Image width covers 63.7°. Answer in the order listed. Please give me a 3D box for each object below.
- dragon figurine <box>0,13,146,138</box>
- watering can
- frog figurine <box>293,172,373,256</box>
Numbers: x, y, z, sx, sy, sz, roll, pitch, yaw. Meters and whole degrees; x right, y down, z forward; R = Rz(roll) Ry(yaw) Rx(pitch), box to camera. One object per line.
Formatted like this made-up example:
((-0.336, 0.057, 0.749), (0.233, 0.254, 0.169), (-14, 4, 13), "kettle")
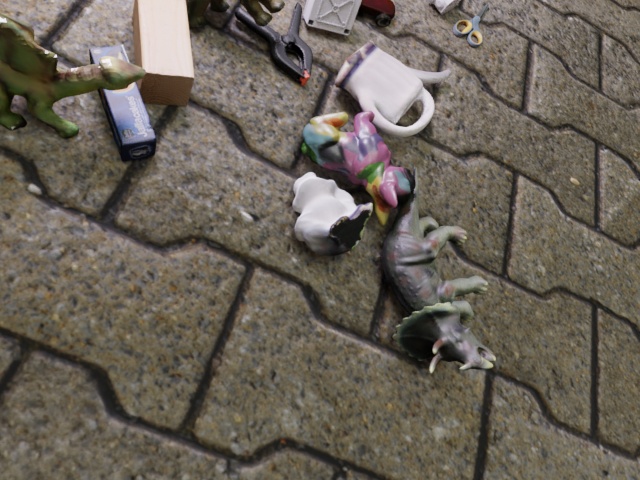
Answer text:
((-0.474, -0.268, 0.755), (0.410, 0.239, 0.124), (7, 70, -22), "dragon figurine")
((0.168, -0.352, 1.147), (0.224, 0.102, 0.355), (38, 48, -2), "watering can")
((0.003, -0.048, 0.947), (0.161, 0.120, 0.139), (31, 61, 35), "frog figurine")
